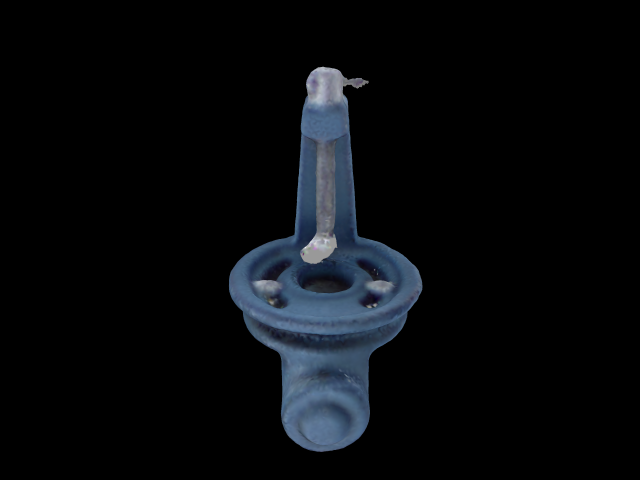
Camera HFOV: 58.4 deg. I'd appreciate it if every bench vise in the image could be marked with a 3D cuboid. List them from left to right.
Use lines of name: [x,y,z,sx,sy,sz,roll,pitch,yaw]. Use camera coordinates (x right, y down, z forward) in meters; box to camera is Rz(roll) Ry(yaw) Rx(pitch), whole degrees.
bench vise: [-0.008,0.002,0.397,0.122,0.220,0.207,-3,9,-17]
